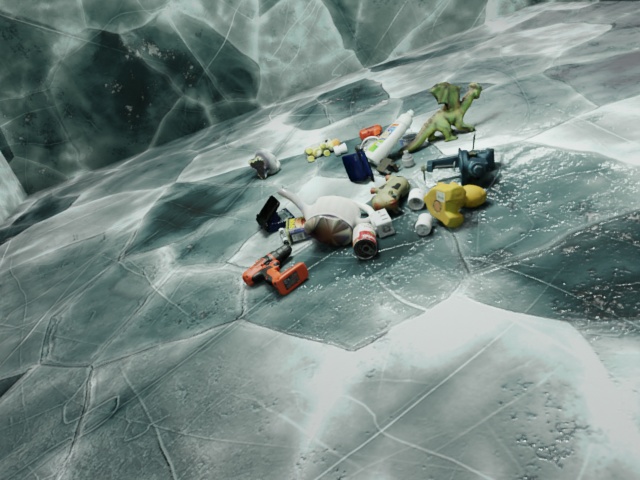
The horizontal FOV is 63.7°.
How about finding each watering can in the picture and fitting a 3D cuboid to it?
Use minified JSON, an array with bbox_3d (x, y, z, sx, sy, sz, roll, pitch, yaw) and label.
[{"bbox_3d":[0.005,-0.083,1.648,0.348,0.102,0.229,10,33,10],"label":"watering can"}]

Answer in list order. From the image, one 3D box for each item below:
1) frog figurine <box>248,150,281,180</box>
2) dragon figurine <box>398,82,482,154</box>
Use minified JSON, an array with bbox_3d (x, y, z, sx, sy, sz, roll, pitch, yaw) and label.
[{"bbox_3d":[-0.239,-0.366,2.382,0.138,0.120,0.162,29,35,15],"label":"frog figurine"},{"bbox_3d":[0.475,-0.504,2.029,0.412,0.238,0.124,-24,31,-12],"label":"dragon figurine"}]
